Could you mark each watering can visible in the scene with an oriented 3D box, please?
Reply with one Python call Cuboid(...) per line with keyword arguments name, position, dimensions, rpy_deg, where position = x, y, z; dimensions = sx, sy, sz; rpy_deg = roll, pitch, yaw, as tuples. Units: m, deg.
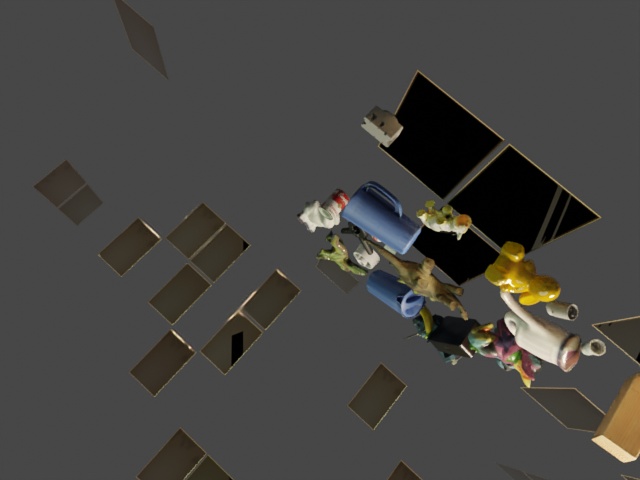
Cuboid(name="watering can", position=(0.631, 0.264, 1.486), dimensions=(0.226, 0.105, 0.341), rpy_deg=(27, 164, 41))

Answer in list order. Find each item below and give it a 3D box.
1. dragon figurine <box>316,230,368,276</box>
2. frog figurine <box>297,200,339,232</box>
Cuboid(name="dragon figurine", position=(0.117, 0.074, 2.294), dimensions=(0.242, 0.123, 0.407), rpy_deg=(32, 169, -4))
Cuboid(name="frog figurine", position=(0.006, -0.107, 2.117), dimensions=(0.158, 0.125, 0.135), rpy_deg=(-16, 116, 29))
